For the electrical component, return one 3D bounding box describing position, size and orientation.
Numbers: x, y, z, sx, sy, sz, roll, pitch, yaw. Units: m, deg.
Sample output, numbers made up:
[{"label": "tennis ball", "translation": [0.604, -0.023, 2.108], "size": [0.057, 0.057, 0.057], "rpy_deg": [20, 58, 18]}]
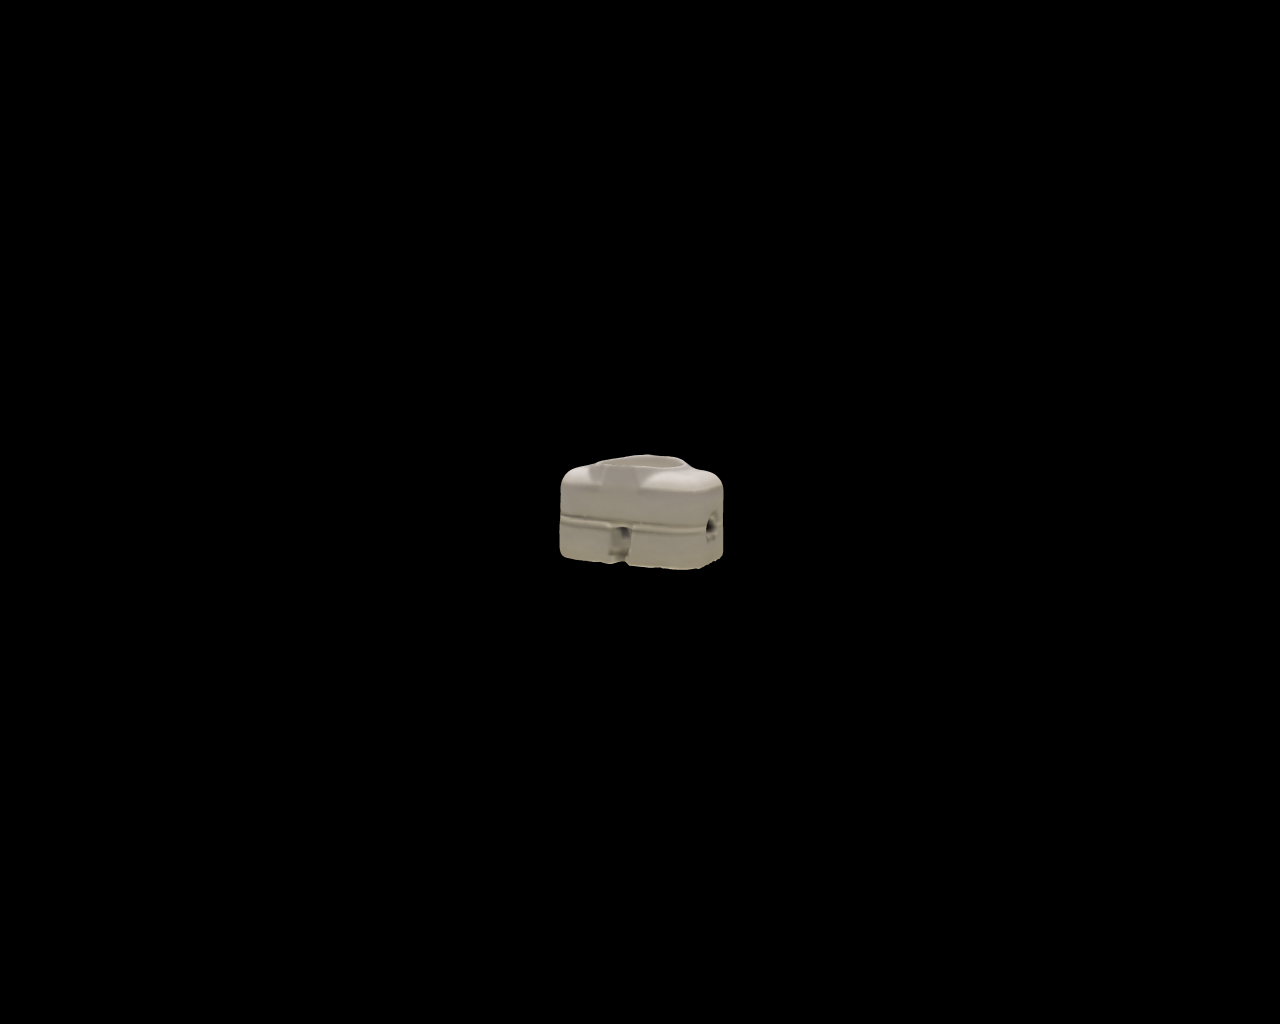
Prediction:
[{"label": "electrical component", "translation": [0.001, -0.003, 0.650], "size": [0.095, 0.059, 0.054], "rpy_deg": [5, 12, 28]}]
